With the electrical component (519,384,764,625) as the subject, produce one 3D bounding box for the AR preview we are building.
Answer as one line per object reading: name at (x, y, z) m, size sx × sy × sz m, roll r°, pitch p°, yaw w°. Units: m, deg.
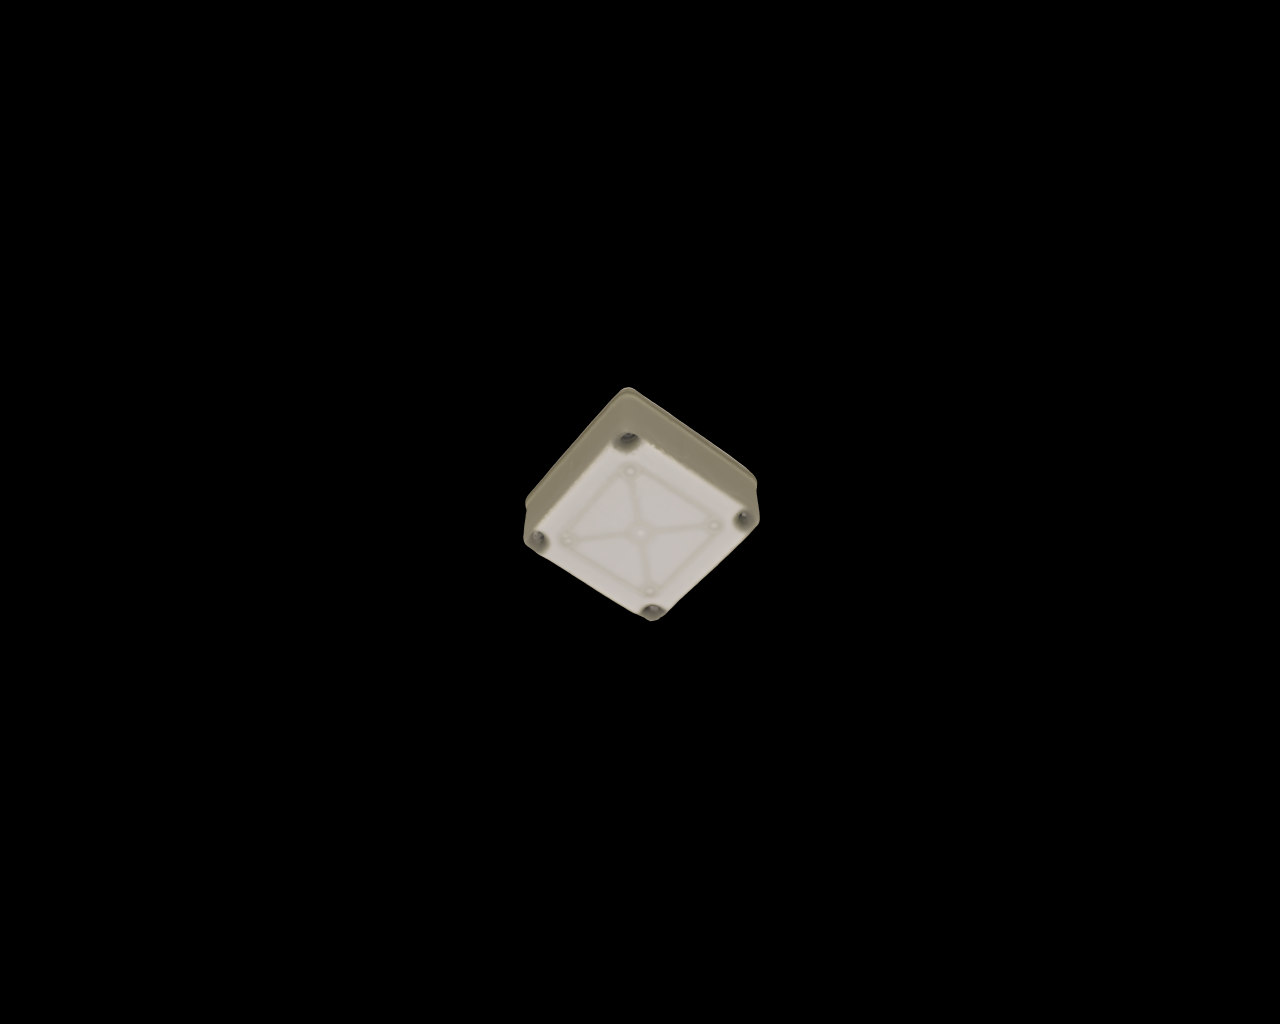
electrical component at (0.001, -0.003, 0.650) m, size 0.108 × 0.108 × 0.056 m, roll 33°, pitch 28°, yaw -20°
